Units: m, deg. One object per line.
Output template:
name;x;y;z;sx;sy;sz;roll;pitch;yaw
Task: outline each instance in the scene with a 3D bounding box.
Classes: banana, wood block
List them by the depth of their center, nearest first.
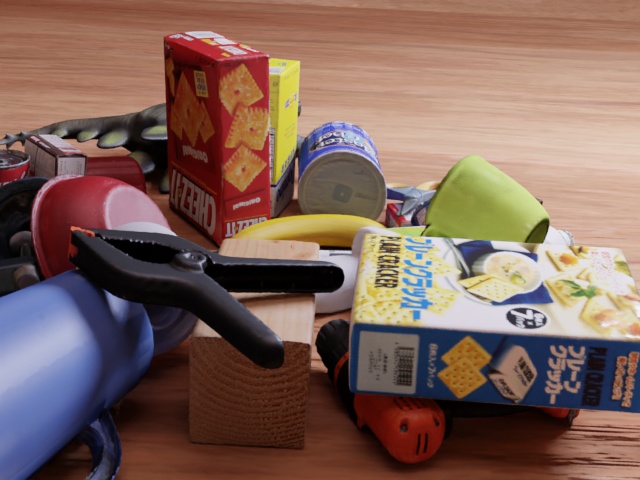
wood block;-0.050;0.077;0.879;0.090;0.091;0.206;3;21;0
banana;-0.006;-0.005;1.178;0.197;0.037;0.069;1;20;-6

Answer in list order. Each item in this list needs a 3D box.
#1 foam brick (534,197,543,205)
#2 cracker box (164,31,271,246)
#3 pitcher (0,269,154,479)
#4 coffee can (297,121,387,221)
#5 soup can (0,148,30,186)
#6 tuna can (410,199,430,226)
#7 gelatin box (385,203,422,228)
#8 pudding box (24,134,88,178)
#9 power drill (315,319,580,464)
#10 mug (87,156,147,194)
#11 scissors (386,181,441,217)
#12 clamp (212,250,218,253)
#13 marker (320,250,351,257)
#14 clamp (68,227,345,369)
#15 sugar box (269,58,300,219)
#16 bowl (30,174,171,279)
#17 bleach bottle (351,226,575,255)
foam brick;0.215;-0.031;1.258;0.052;0.051;0.078;-11;25;-34
cracker box;-0.120;-0.119;1.216;0.072;0.214;0.164;-10;24;-27
pitcher;-0.211;0.110;0.742;0.145;0.149;0.242;-5;13;24
coffee can;0.024;-0.076;1.279;0.103;0.103;0.140;2;20;-2
soup can;-0.340;-0.039;1.130;0.068;0.102;0.068;3;20;-1
tuna can;0.145;-0.019;1.169;0.086;0.086;0.034;-5;61;-20
gelatin box;0.128;-0.021;1.251;0.089;0.030;0.073;-1;20;-10
pudding box;-0.288;-0.050;1.153;0.039;0.113;0.090;-8;23;-36
power drill;0.104;0.108;0.869;0.187;0.057;0.185;-8;26;-19
mug;-0.254;-0.050;1.214;0.081;0.093;0.117;-6;-14;-35
scissors;0.092;-0.048;1.247;0.096;0.016;0.201;4;13;28
clamp;-0.097;0.026;1.084;0.120;0.039;0.171;25;25;33
marker;0.054;0.021;1.144;0.121;0.020;0.020;1;21;-6
clamp;-0.095;0.033;0.791;0.210;0.036;0.164;13;21;6
sugar box;-0.057;-0.123;1.289;0.048;0.176;0.093;5;21;13
bowl;-0.180;0.003;0.957;0.055;0.162;0.162;-26;8;26
bleach bottle;0.162;0.015;1.117;0.250;0.068;0.103;-8;24;-33
